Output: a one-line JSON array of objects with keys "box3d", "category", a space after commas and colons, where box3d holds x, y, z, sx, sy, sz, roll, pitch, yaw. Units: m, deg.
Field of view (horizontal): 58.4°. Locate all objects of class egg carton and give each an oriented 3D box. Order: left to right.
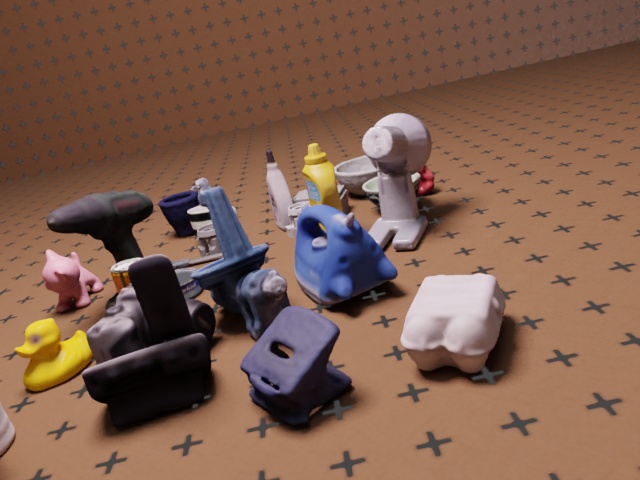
[{"box3d": [0.160, 0.094, 0.676, 0.107, 0.069, 0.150, -3, 22, 24], "category": "egg carton"}]

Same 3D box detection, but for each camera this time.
[{"box3d": [-0.228, 0.116, 0.801, 0.136, 0.101, 0.143, -3, 22, 26], "category": "camera"}]

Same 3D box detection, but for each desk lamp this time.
[{"box3d": [0.136, -0.115, 1.042, 0.117, 0.214, 0.203, -4, 22, 23], "category": "desk lamp"}]

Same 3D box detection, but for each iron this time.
[{"box3d": [0.008, 0.003, 0.905, 0.119, 0.141, 0.257, -21, 22, -22], "category": "iron"}]

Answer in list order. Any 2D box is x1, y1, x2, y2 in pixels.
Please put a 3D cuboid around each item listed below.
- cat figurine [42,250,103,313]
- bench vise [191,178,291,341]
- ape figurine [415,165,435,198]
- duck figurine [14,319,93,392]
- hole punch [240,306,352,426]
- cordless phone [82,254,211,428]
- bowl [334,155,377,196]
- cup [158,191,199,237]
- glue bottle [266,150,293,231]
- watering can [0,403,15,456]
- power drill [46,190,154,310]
[{"box3d": [-0.465, 0.065, 1.059, 0.067, 0.118, 0.127, -12, 20, 1], "category": "cat figurine"}, {"box3d": [-0.108, 0.018, 0.819, 0.206, 0.220, 0.122, 4, 26, 38], "category": "bench vise"}, {"box3d": [0.211, -0.142, 1.251, 0.077, 0.092, 0.076, 0, 24, 31], "category": "ape figurine"}, {"box3d": [-0.382, 0.153, 0.818, 0.077, 0.086, 0.105, 4, 26, 39], "category": "duck figurine"}, {"box3d": [-0.031, 0.137, 0.642, 0.101, 0.091, 0.108, -26, 24, -33], "category": "hole punch"}, {"box3d": [-0.215, 0.112, 0.680, 0.148, 0.185, 0.094, -18, 21, -15], "category": "cordless phone"}, {"box3d": [0.117, -0.148, 1.348, 0.167, 0.075, 0.167, -11, 20, 4], "category": "bowl"}, {"box3d": [-0.309, -0.062, 1.341, 0.118, 0.095, 0.091, -27, 25, -35], "category": "cup"}, {"box3d": [-0.090, -0.109, 1.221, 0.037, 0.173, 0.078, -20, 21, -19], "category": "glue bottle"}, {"box3d": [-0.428, 0.166, 0.649, 0.172, 0.194, 0.101, -10, 20, 7], "category": "watering can"}, {"box3d": [-0.358, 0.013, 1.002, 0.075, 0.209, 0.230, -6, 21, 18], "category": "power drill"}]
